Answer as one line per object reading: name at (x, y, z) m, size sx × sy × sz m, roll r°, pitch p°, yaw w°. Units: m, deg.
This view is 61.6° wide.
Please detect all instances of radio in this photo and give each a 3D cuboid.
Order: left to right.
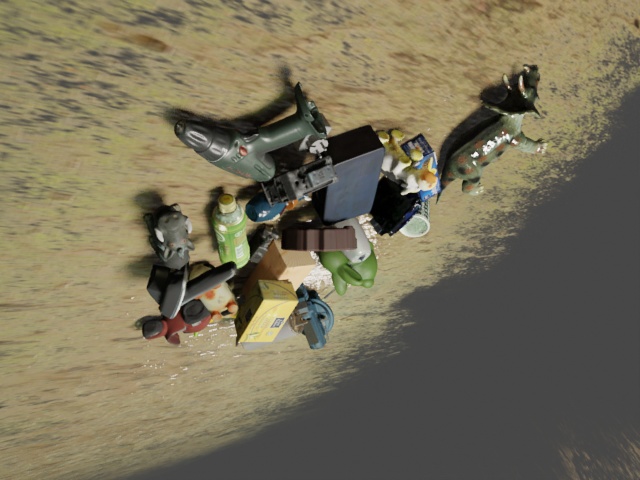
radio at (0.057, -0.132, 1.172) m, size 0.131 × 0.073 × 0.229 m, roll -19°, pitch 149°, yaw -16°

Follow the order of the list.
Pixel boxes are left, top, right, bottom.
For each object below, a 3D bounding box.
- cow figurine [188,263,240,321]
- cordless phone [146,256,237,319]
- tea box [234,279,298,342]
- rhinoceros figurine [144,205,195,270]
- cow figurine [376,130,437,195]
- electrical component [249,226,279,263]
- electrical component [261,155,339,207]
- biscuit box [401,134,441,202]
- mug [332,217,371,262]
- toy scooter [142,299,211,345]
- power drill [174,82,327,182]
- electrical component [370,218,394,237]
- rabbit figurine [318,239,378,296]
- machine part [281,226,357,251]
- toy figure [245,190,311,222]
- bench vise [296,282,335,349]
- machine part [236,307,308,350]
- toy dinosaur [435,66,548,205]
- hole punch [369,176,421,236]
cow figurine at (-0.252, 0.127, 1.292) m, size 0.085 × 0.127 × 0.194 m, roll -29°, pitch 138°, yaw -3°
cordless phone at (-0.262, 0.073, 1.139) m, size 0.184 × 0.147 × 0.088 m, roll -26°, pitch 116°, yaw 4°
tea box at (-0.135, 0.176, 1.314) m, size 0.098 × 0.068 × 0.169 m, roll 5°, pitch 133°, yaw -30°
rhinoceros figurine at (-0.287, -0.004, 1.029) m, size 0.073 × 0.112 × 0.190 m, roll -15°, pitch 158°, yaw -20°
cow figurine at (0.173, -0.150, 1.144) m, size 0.068 × 0.167 × 0.098 m, roll -18°, pitch 149°, yaw -31°
electrical component at (-0.133, 0.010, 1.245) m, size 0.045 × 0.078 × 0.102 m, roll 21°, pitch 123°, yaw -26°
electrical component at (-0.033, -0.116, 1.043) m, size 0.115 × 0.058 × 0.134 m, roll -29°, pitch -169°, yaw -32°
biscuit box at (0.247, -0.167, 1.293) m, size 0.059 × 0.063 × 0.202 m, roll -30°, pitch 152°, yaw 4°
mug at (0.078, 0.003, 1.375) m, size 0.109 × 0.107 × 0.081 m, roll 6°, pitch 136°, yaw -50°
toy scooter at (-0.355, 0.220, 1.381) m, size 0.184 × 0.075 × 0.135 m, roll -20°, pitch 151°, yaw -9°
power drill at (-0.102, -0.181, 0.914) m, size 0.207 × 0.086 × 0.232 m, roll -30°, pitch 155°, yaw 13°
electrical component at (0.175, -0.051, 1.436) m, size 0.119 × 0.048 × 0.075 m, roll 9°, pitch 135°, yaw -48°
rabbit figurine at (0.063, 0.072, 1.461) m, size 0.170 × 0.159 × 0.121 m, roll 20°, pitch 138°, yaw -36°
machine part at (-0.003, -0.004, 1.259) m, size 0.179 × 0.056 × 0.179 m, roll -2°, pitch -178°, yaw 0°
toy figure at (-0.084, -0.086, 1.120) m, size 0.154 × 0.058 × 0.064 m, roll -29°, pitch 129°, yaw -35°
bench vise at (-0.034, 0.193, 1.562) m, size 0.129 × 0.223 × 0.240 m, roll -32°, pitch -178°, yaw 15°
machine part at (-0.133, 0.237, 1.440) m, size 0.243 × 0.079 × 0.079 m, roll -23°, pitch 157°, yaw 27°
toy dinosaur at (0.378, -0.218, 1.269) m, size 0.192 × 0.131 × 0.405 m, roll 23°, pitch 128°, yaw -35°
hole punch at (0.189, -0.088, 1.328) m, size 0.092 × 0.116 × 0.142 m, roll -5°, pitch 145°, yaw -51°
